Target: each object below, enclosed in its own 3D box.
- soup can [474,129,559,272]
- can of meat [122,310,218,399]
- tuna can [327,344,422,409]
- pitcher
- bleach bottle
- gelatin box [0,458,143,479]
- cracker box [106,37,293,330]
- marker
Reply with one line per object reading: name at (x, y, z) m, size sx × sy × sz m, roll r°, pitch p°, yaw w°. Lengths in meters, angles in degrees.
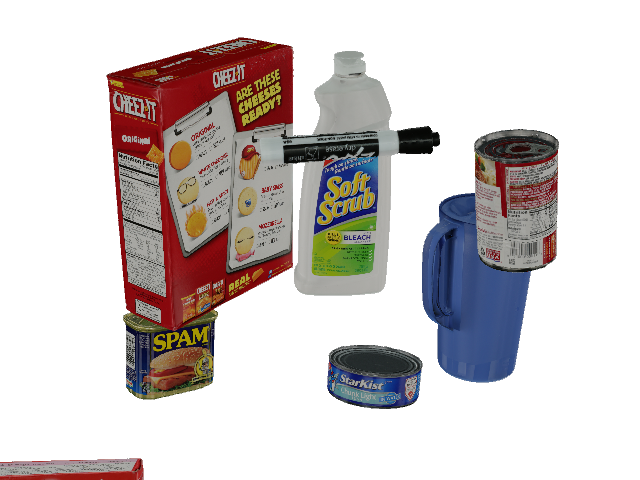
soup can at (0.163, -0.033, 0.885) m, size 0.068 × 0.102 × 0.068 m, roll -5°, pitch 25°, yaw 2°
can of meat at (-0.165, 0.121, 1.172) m, size 0.101 × 0.084 × 0.058 m, roll -8°, pitch 18°, yaw -36°
tuna can at (0.049, 0.124, 0.972) m, size 0.086 × 0.034 × 0.086 m, roll 4°, pitch 11°, yaw -1°
pitcher at (0.211, 0.067, 1.440) m, size 0.149 × 0.243 × 0.145 m, roll 4°, pitch 21°, yaw 7°
bleach bottle at (0.021, -0.068, 1.094) m, size 0.102 × 0.251 × 0.068 m, roll -1°, pitch 25°, yaw 1°
gelatin box at (-0.137, 0.154, 0.558) m, size 0.089 × 0.073 × 0.030 m, roll -1°, pitch 4°, yaw -2°
cracker box at (-0.098, -0.053, 0.921) m, size 0.072 × 0.214 × 0.163 m, roll 17°, pitch 29°, yaw 34°
marker at (0.020, -0.064, 0.717) m, size 0.121 × 0.020 × 0.020 m, roll -5°, pitch 0°, yaw -3°
